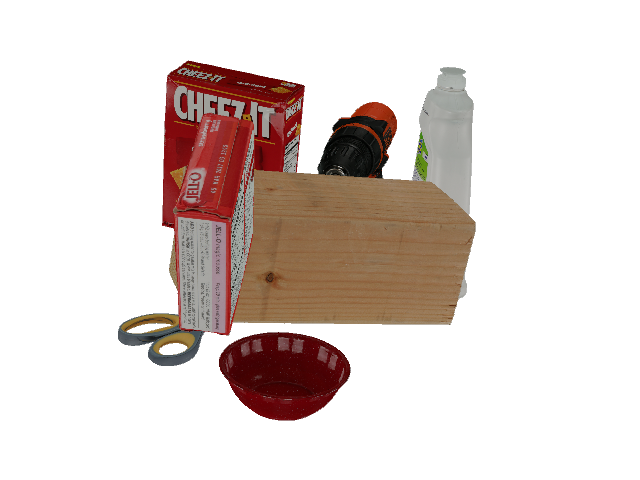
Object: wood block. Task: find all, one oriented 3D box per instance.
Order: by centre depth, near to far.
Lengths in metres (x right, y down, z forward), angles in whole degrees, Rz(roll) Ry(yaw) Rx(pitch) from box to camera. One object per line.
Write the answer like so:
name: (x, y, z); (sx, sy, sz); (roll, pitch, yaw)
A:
wood block: (0.000, 0.005, 0.810); (0.205, 0.091, 0.090); (3, 24, -21)

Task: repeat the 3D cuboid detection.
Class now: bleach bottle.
bleach bottle: (0.136, -0.066, 1.194); (0.068, 0.251, 0.102); (-1, 24, -12)

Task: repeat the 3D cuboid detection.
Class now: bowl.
bowl: (-0.045, 0.174, 1.313); (0.162, 0.055, 0.162); (3, 23, -2)

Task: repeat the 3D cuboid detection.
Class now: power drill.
power drill: (0.038, -0.025, 1.019); (0.057, 0.188, 0.184); (6, 24, 15)

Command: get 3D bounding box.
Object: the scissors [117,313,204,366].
scissors: (-0.115, 0.094, 1.149); (0.201, 0.016, 0.096); (-8, 31, -24)

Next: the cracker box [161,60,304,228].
cracker box: (-0.115, -0.105, 1.365); (0.164, 0.214, 0.072); (14, 29, 14)

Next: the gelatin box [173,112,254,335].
gelatin box: (-0.054, -0.008, 0.543); (0.030, 0.073, 0.089); (7, -44, 2)
